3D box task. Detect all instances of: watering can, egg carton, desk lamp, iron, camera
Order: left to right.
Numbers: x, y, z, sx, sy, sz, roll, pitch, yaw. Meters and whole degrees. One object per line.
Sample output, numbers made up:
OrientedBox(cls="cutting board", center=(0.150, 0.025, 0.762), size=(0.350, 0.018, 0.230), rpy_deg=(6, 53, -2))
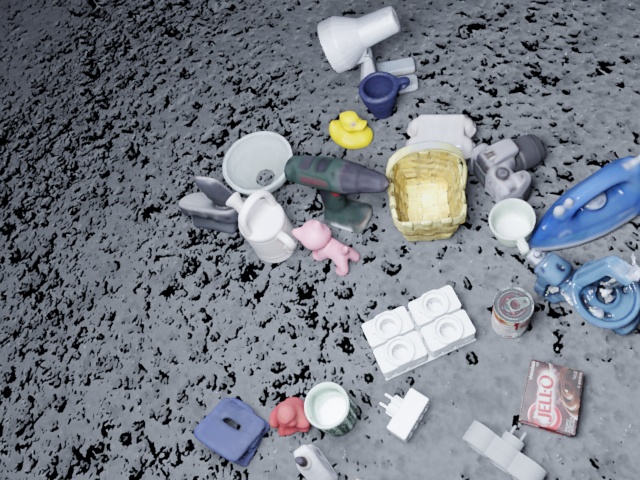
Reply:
OrientedBox(cls="watering can", center=(-0.123, -0.037, 1.186), size=(0.172, 0.194, 0.101), rpy_deg=(12, 68, 19))
OrientedBox(cls="desk lamp", center=(0.113, -0.433, 1.316), size=(0.203, 0.214, 0.118), rpy_deg=(-10, 62, 9))
OrientedBox(cls="egg carton", center=(0.264, -0.221, 1.256), size=(0.150, 0.069, 0.107), rpy_deg=(2, 65, 15))
OrientedBox(cls="camera", center=(0.397, -0.156, 1.174), size=(0.137, 0.101, 0.143), rpy_deg=(-27, 61, -1))
OrientedBox(cls="iron", center=(0.508, -0.074, 1.084), size=(0.258, 0.142, 0.118), rpy_deg=(-31, 61, -3))

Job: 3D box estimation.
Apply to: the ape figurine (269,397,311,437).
OrientedBox(cls="ape figurine", center=(-0.056, 0.323, 1.049), size=(0.077, 0.092, 0.076), rpy_deg=(21, 71, 22))

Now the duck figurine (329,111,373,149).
OrientedBox(cls="duck figurine", center=(0.067, -0.262, 1.314), size=(0.104, 0.086, 0.077), rpy_deg=(17, 69, 21))

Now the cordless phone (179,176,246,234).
OrientedBox(cls="cordless phone", center=(-0.249, -0.098, 1.251), size=(0.147, 0.185, 0.094), rpy_deg=(6, 66, 16))

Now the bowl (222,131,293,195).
OrientedBox(cls="bowl", center=(-0.135, -0.164, 1.320), size=(0.167, 0.075, 0.167), rpy_deg=(-5, 63, 11))

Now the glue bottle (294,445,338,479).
OrientedBox(cls="glue bottle", center=(-0.016, 0.378, 0.965), size=(0.037, 0.173, 0.078), rpy_deg=(-35, 61, -5))

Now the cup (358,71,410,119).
OrientedBox(cls="cup", center=(0.152, -0.331, 1.323), size=(0.117, 0.095, 0.091), rpy_deg=(-18, 61, 4))

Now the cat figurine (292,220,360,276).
OrientedBox(cls="cat figurine", center=(0.011, 0.004, 1.177), size=(0.127, 0.118, 0.067), rpy_deg=(28, 73, 24))

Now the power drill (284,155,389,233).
OrientedBox(cls="power drill", center=(0.045, -0.098, 1.168), size=(0.229, 0.209, 0.076), rpy_deg=(18, 69, 21))

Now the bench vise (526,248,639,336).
OrientedBox(cls="bench vise", center=(0.452, 0.075, 0.978), size=(0.206, 0.220, 0.121), rpy_deg=(15, 68, 20))

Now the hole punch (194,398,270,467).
OrientedBox(cls="hole punch", center=(-0.163, 0.350, 1.061), size=(0.108, 0.091, 0.101), rpy_deg=(24, 72, 23))
